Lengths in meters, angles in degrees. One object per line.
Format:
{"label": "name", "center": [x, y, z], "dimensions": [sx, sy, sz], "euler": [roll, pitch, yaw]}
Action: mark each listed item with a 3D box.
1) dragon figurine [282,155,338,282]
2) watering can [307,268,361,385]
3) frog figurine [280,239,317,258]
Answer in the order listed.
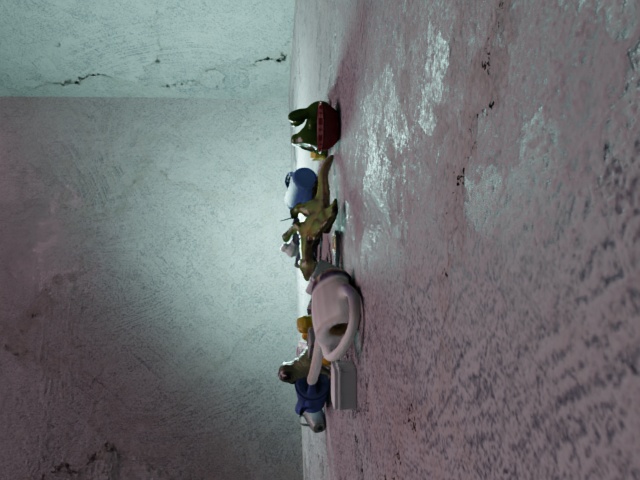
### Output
{"label": "dragon figurine", "center": [0.005, -0.078, 1.558], "dimensions": [0.243, 0.121, 0.412], "euler": [9, 80, 66]}
{"label": "watering can", "center": [0.021, 0.220, 1.351], "dimensions": [0.340, 0.104, 0.230], "euler": [120, 153, -43]}
{"label": "frog figurine", "center": [-0.095, 0.038, 2.277], "dimensions": [0.125, 0.159, 0.134], "euler": [-97, 9, -53]}
